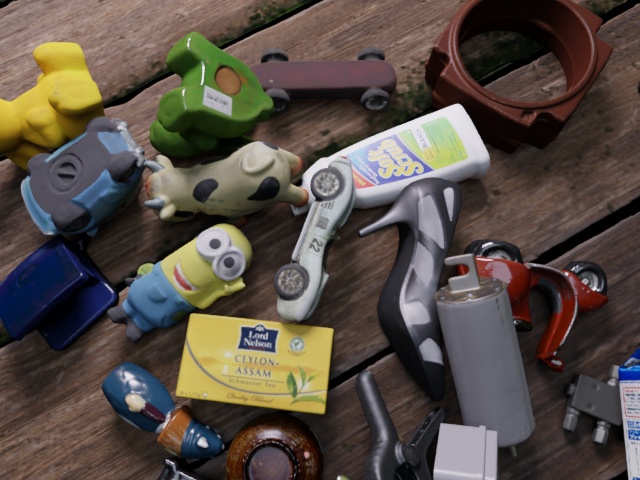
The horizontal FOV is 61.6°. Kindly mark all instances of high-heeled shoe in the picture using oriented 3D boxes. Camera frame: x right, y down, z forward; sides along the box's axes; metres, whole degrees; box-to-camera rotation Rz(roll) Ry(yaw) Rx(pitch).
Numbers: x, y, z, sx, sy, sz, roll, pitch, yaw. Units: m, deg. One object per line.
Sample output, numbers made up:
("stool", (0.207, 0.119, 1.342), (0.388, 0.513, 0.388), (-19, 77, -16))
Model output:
("high-heeled shoe", (0.140, 0.052, 0.642), (0.145, 0.086, 0.248), (-21, 90, -14))

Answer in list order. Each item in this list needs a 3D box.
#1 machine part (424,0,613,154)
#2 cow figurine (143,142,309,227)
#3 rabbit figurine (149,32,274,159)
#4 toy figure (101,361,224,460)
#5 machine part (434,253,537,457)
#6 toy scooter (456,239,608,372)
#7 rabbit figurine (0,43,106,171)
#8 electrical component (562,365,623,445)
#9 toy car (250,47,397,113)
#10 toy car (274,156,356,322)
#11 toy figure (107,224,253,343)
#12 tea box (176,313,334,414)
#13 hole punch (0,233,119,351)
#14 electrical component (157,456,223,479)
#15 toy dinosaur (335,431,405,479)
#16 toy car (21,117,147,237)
("machine part", (0.261, -0.237, 0.720), (0.201, 0.087, 0.201), (35, 77, 10))
("cow figurine", (-0.127, -0.064, 0.659), (0.195, 0.127, 0.085), (-14, 69, 24))
("rabbit figurine", (-0.148, -0.162, 0.691), (0.159, 0.170, 0.121), (6, 71, -39))
("toy figure", (-0.180, 0.203, 0.619), (0.154, 0.064, 0.057), (37, 114, 8))
("machine part", (0.180, 0.131, 0.585), (0.079, 0.079, 0.243), (-15, 100, -2))
("toy scooter", (0.246, 0.079, 0.635), (0.184, 0.075, 0.135), (13, 76, 1))
("rabbit figurine", (-0.370, -0.158, 0.685), (0.173, 0.162, 0.122), (-22, 74, -27))
("electrical component", (0.320, 0.185, 0.625), (0.063, 0.021, 0.094), (23, 76, 9))
("toy car", (0.004, -0.218, 0.741), (0.202, 0.053, 0.089), (-3, 69, -3))
("toy car", (-0.001, -0.002, 0.625), (0.056, 0.073, 0.201), (20, 86, 8))
("toy figure", (-0.166, 0.046, 0.655), (0.180, 0.089, 0.082), (-37, 118, 1))
("tea box", (-0.071, 0.145, 0.628), (0.170, 0.068, 0.098), (4, 73, 4))
("hole punch", (-0.332, 0.059, 0.656), (0.116, 0.092, 0.142), (42, 83, 17))
("electrical component", (-0.163, 0.310, 0.594), (0.075, 0.047, 0.119), (25, 74, 10))
("toy dinosaur", (-0.028, 0.363, 0.479), (0.198, 0.105, 0.471), (38, 52, -5))
("toy car", (-0.284, -0.074, 0.683), (0.162, 0.103, 0.109), (-38, 73, 2))
